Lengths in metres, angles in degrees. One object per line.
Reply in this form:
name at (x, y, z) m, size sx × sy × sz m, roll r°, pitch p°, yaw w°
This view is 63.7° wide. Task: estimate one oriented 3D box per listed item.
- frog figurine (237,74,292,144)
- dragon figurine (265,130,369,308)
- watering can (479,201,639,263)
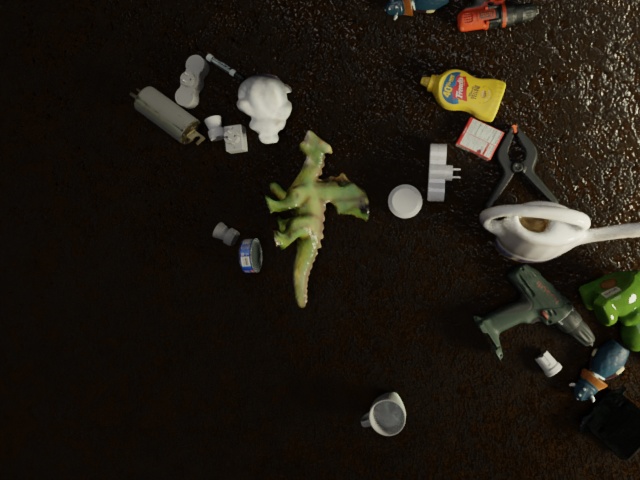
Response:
frog figurine at (-0.141, -0.326, 1.285) m, size 0.137 × 0.121 × 0.161 m, roll 10°, pitch 78°, yaw -8°
dragon figurine at (0.004, -0.063, 1.257) m, size 0.243 × 0.122 × 0.412 m, roll -16°, pitch 86°, yaw 2°
watering can at (0.513, -0.014, 1.098) m, size 0.348 × 0.221 × 0.105 m, roll 9°, pitch 74°, yaw 10°
